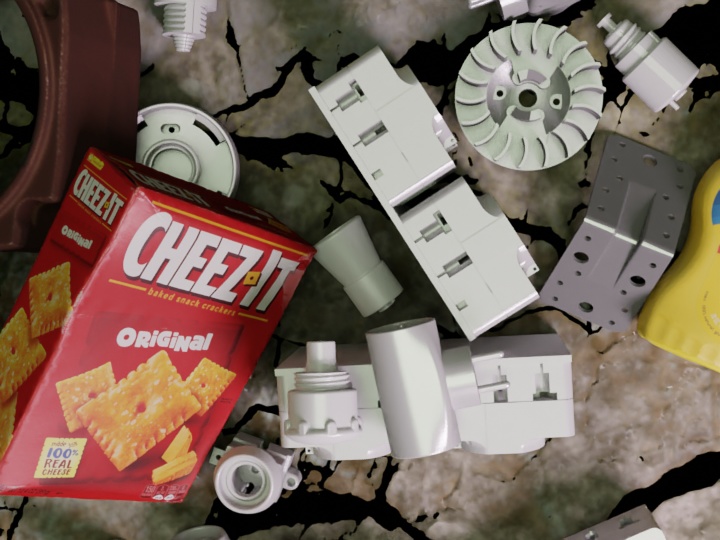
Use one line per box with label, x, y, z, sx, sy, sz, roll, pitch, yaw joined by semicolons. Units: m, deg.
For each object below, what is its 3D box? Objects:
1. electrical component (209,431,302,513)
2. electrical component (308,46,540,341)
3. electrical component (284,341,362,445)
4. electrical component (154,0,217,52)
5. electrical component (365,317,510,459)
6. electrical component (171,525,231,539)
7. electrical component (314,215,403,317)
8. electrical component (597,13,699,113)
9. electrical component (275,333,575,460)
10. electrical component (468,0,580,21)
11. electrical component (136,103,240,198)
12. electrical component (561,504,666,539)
electrical component;-0.077;0.145;0.768;0.066;0.055;0.048;19;96;4
electrical component;0.049;-0.053;0.716;0.060;0.105;0.186;-33;90;7
electrical component;-0.023;0.074;0.657;0.048;0.048;0.062;-2;87;6
electrical component;-0.122;-0.194;0.755;0.043;0.043;0.081;5;94;6
electrical component;0.050;0.067;0.648;0.079;0.043;0.077;-12;93;6
electrical component;-0.114;0.220;0.783;0.066;0.048;0.055;-8;101;6
electrical component;0.000;0.000;0.758;0.044;0.044;0.065;-35;95;7
electrical component;0.193;-0.142;0.728;0.078;0.040;0.040;45;97;2
electrical component;0.045;0.084;0.726;0.186;0.105;0.060;-3;94;6
electrical component;0.109;-0.190;0.715;0.079;0.077;0.043;-19;92;7
electrical component;-0.135;-0.071;0.767;0.099;0.064;0.099;0;93;-8
electrical component;0.194;0.254;0.745;0.089;0.062;0.150;-25;91;7
